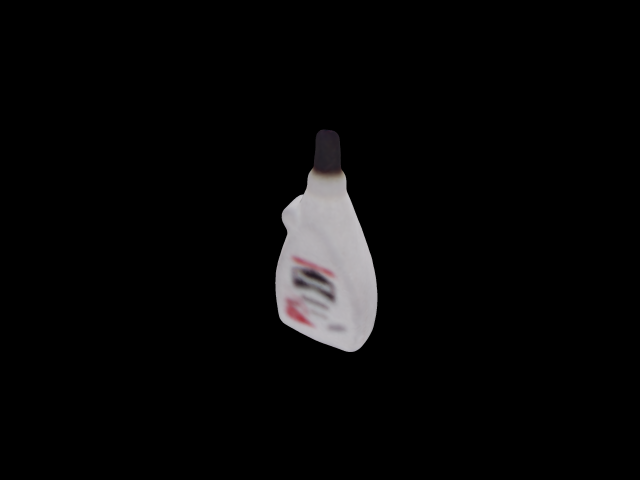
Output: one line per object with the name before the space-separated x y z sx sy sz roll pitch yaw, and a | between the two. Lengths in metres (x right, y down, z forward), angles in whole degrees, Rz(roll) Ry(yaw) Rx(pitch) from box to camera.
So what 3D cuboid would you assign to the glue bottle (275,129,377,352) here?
glue bottle | 0.004 0.001 0.400 0.078 0.173 0.037 17 41 21
